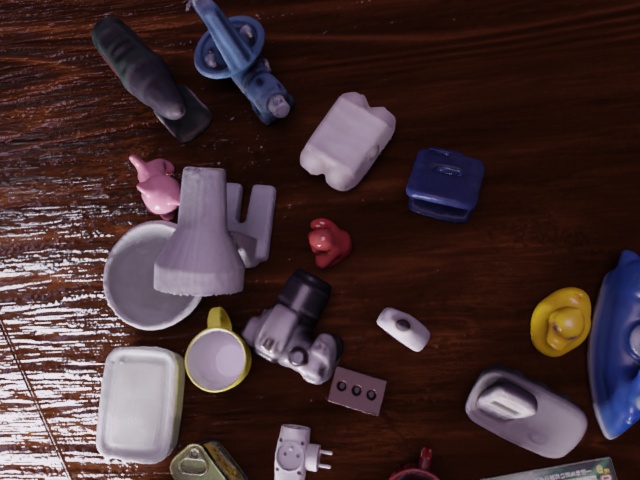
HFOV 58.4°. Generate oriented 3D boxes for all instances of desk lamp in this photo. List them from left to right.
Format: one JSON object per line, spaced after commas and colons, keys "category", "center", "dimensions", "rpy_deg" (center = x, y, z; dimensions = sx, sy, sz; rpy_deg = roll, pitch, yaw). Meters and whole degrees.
{"category": "desk lamp", "center": [-0.148, -0.011, 0.821], "dimensions": [0.117, 0.214, 0.203], "rpy_deg": [4, 79, 10]}

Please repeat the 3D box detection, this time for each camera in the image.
{"category": "camera", "center": [-0.026, 0.120, 0.835], "dimensions": [0.143, 0.101, 0.137], "rpy_deg": [27, 84, 13]}

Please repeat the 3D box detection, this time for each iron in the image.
{"category": "iron", "center": [0.425, 0.139, 0.741], "dimensions": [0.118, 0.141, 0.258], "rpy_deg": [15, 81, 12]}

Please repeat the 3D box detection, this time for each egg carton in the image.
{"category": "egg carton", "center": [0.045, -0.154, 0.896], "dimensions": [0.107, 0.069, 0.150], "rpy_deg": [32, 85, 14]}

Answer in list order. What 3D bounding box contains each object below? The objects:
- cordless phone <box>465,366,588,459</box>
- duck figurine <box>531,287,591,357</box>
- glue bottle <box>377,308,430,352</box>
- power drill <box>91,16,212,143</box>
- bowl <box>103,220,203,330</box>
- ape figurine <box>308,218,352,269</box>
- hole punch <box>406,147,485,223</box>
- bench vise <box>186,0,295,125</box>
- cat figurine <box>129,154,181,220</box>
{"category": "cordless phone", "center": [0.268, 0.221, 0.726], "dimensions": [0.147, 0.185, 0.094], "rpy_deg": [22, 83, 13]}
{"category": "duck figurine", "center": [0.339, 0.111, 0.788], "dimensions": [0.077, 0.086, 0.104], "rpy_deg": [32, 85, 14]}
{"category": "glue bottle", "center": [0.112, 0.118, 0.776], "dimensions": [0.078, 0.173, 0.037], "rpy_deg": [30, 85, 14]}
{"category": "power drill", "center": [-0.247, -0.234, 0.885], "dimensions": [0.075, 0.208, 0.229], "rpy_deg": [-43, 76, -2]}
{"category": "bowl", "center": [-0.244, 0.058, 0.894], "dimensions": [0.167, 0.075, 0.167], "rpy_deg": [-2, 78, 8]}
{"category": "ape figurine", "center": [0.008, 0.003, 0.858], "dimensions": [0.076, 0.092, 0.078], "rpy_deg": [11, 80, 11]}
{"category": "hole punch", "center": [0.184, -0.088, 0.850], "dimensions": [0.108, 0.091, 0.101], "rpy_deg": [14, 81, 11]}
{"category": "bench vise", "center": [-0.115, -0.287, 0.870], "dimensions": [0.207, 0.220, 0.121], "rpy_deg": [33, 85, 14]}
{"category": "cat figurine", "center": [-0.256, -0.084, 0.903], "dimensions": [0.067, 0.118, 0.127], "rpy_deg": [-38, 75, 0]}
